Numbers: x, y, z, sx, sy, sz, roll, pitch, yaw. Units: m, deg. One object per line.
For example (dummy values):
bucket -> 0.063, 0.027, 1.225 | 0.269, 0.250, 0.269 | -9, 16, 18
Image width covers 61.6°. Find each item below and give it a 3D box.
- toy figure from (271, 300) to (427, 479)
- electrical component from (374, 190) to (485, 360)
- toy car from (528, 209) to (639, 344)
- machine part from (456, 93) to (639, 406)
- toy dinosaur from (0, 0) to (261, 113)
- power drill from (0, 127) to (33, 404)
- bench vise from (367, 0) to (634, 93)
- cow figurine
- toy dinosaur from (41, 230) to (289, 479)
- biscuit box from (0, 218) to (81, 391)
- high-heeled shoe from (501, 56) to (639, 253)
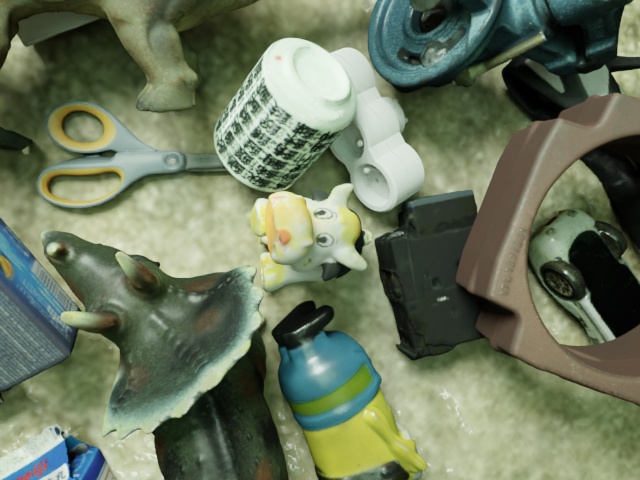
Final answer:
toy figure -> 0.016, 0.142, 0.446 | 0.089, 0.082, 0.180 | -29, 100, 3
electrical component -> 0.113, 0.026, 0.471 | 0.115, 0.058, 0.134 | -14, 93, -11
toy car -> 0.272, 0.062, 0.499 | 0.073, 0.056, 0.201 | -40, 98, -13
machine part -> 0.222, 0.010, 0.408 | 0.201, 0.087, 0.201 | 20, 94, -5
toy dinosaur -> -0.123, -0.191, 0.364 | 0.471, 0.105, 0.198 | -10, 121, -24
power drill -> -0.302, -0.005, 0.400 | 0.232, 0.086, 0.207 | 29, 93, -8
bench vise -> 0.101, -0.173, 0.365 | 0.240, 0.224, 0.128 | 15, 84, -41
cow figurine -> -0.001, 0.001, 0.397 | 0.098, 0.167, 0.068 | -4, 86, -8
toy dinosaur -> -0.070, 0.172, 0.376 | 0.131, 0.192, 0.404 | -15, 92, -7
biscuit box -> -0.234, 0.004, 0.328 | 0.063, 0.059, 0.202 | -28, 120, -1
high-heeled shoe -> 0.252, -0.064, 0.485 | 0.145, 0.086, 0.248 | -10, 88, -5
